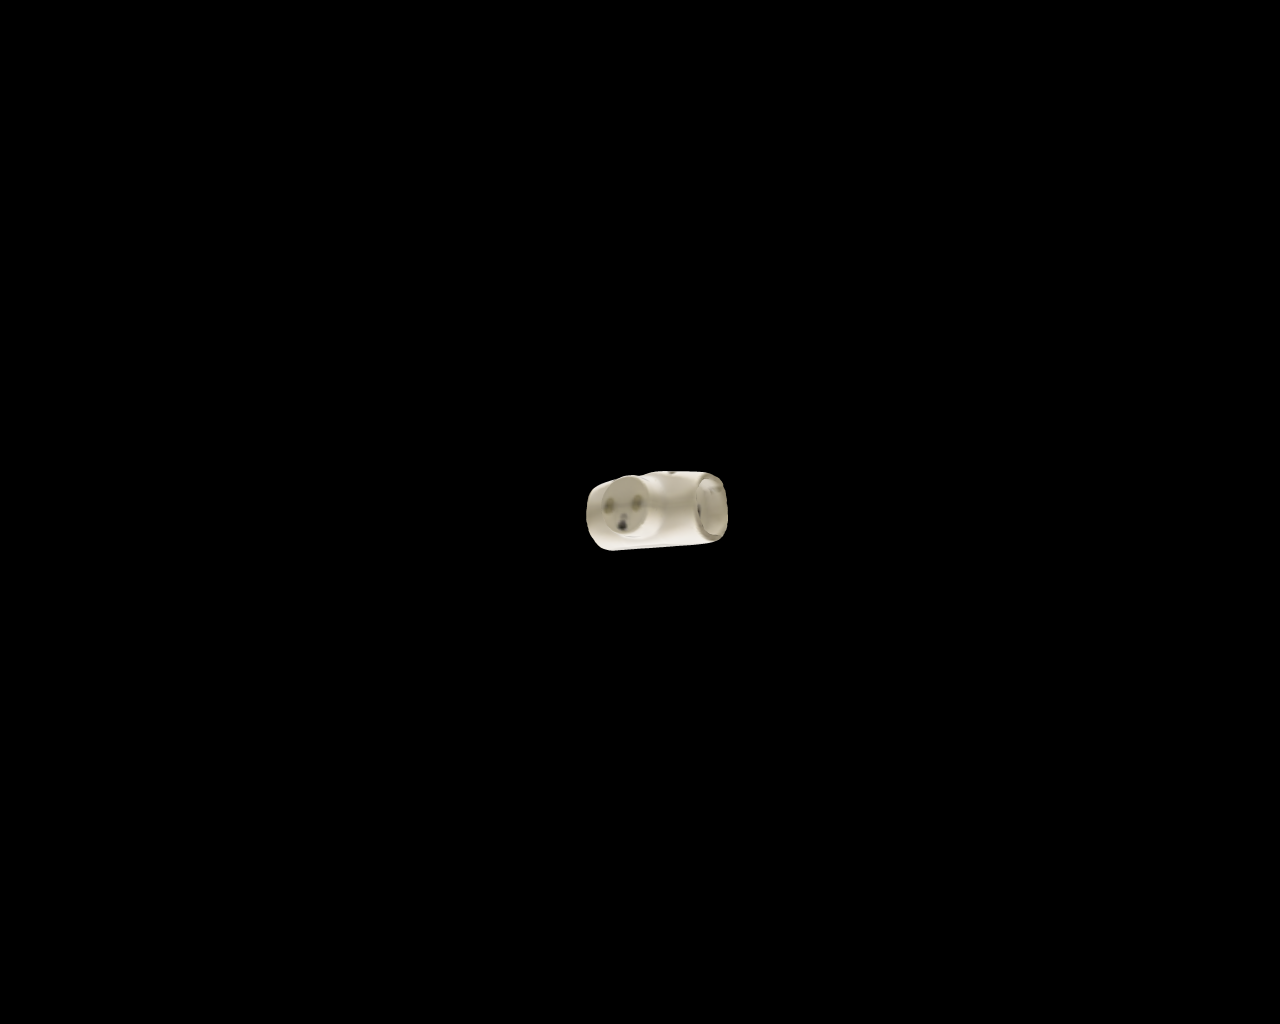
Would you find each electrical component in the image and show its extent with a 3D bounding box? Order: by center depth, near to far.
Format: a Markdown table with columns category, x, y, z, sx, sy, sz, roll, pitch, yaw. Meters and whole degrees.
| category | x | y | z | sx | sy | sz | roll | pitch | yaw |
| --- | --- | --- | --- | --- | --- | --- | --- | --- | --- |
| electrical component | 0.001 | -0.003 | 0.650 | 0.077 | 0.043 | 0.079 | -5 | -10 | 32 |
